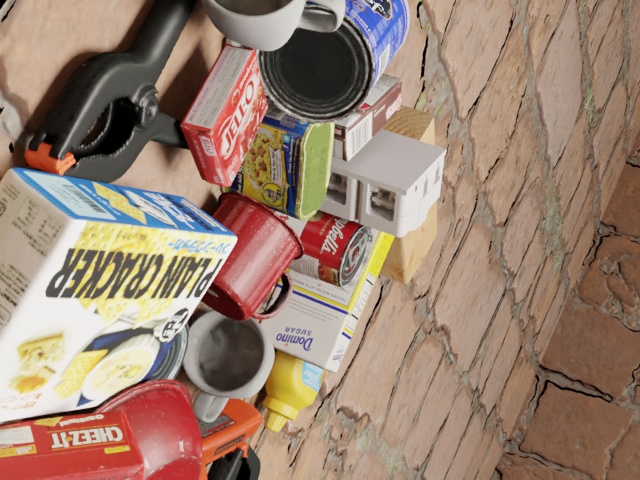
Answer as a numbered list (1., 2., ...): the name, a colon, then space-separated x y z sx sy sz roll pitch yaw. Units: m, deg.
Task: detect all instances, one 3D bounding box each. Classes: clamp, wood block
1. clamp: -0.134 -0.094 0.777 0.209 0.036 0.164 -53 153 -42
2. wood block: 0.076 -0.055 1.226 0.090 0.091 0.206 -56 154 -30
3. clamp: -0.094 0.293 1.205 0.120 0.039 0.171 -23 131 -61

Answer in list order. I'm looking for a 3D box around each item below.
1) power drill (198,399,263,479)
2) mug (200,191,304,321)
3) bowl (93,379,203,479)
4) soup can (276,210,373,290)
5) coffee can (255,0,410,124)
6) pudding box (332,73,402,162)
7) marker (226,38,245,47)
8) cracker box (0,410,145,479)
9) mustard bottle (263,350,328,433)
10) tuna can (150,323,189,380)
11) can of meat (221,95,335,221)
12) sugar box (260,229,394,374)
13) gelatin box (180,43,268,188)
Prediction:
1. power drill: -0.109 0.256 1.084 0.184 0.057 0.188 -18 124 -49
2. mug: -0.068 0.025 0.953 0.081 0.093 0.117 -54 128 -21
3. bowl: -0.145 0.189 0.835 0.161 0.055 0.162 -37 149 -28
4. soup can: -0.007 0.001 1.066 0.068 0.102 0.068 -48 150 -41
5. coffee can: 0.014 -0.174 0.921 0.140 0.103 0.103 -60 160 -57
6. pudding box: 0.015 -0.128 1.021 0.113 0.090 0.039 -45 146 -44
7. marker: -0.079 -0.112 0.911 0.020 0.020 0.121 -30 136 -57
8. cracker box: -0.212 0.228 0.727 0.164 0.072 0.214 -3 118 -23
9. mustard bottle: -0.015 0.129 1.218 0.191 0.058 0.096 -65 157 -11
10. tuna can: -0.149 0.097 0.914 0.086 0.034 0.086 -49 151 -40
11. can of meat: -0.038 -0.075 0.953 0.057 0.084 0.102 -40 144 -48
12. sugar box: 0.008 0.046 1.153 0.176 0.093 0.048 -67 157 -4
13. gelatin box: -0.074 -0.098 0.850 0.073 0.030 0.089 78 31 -57
